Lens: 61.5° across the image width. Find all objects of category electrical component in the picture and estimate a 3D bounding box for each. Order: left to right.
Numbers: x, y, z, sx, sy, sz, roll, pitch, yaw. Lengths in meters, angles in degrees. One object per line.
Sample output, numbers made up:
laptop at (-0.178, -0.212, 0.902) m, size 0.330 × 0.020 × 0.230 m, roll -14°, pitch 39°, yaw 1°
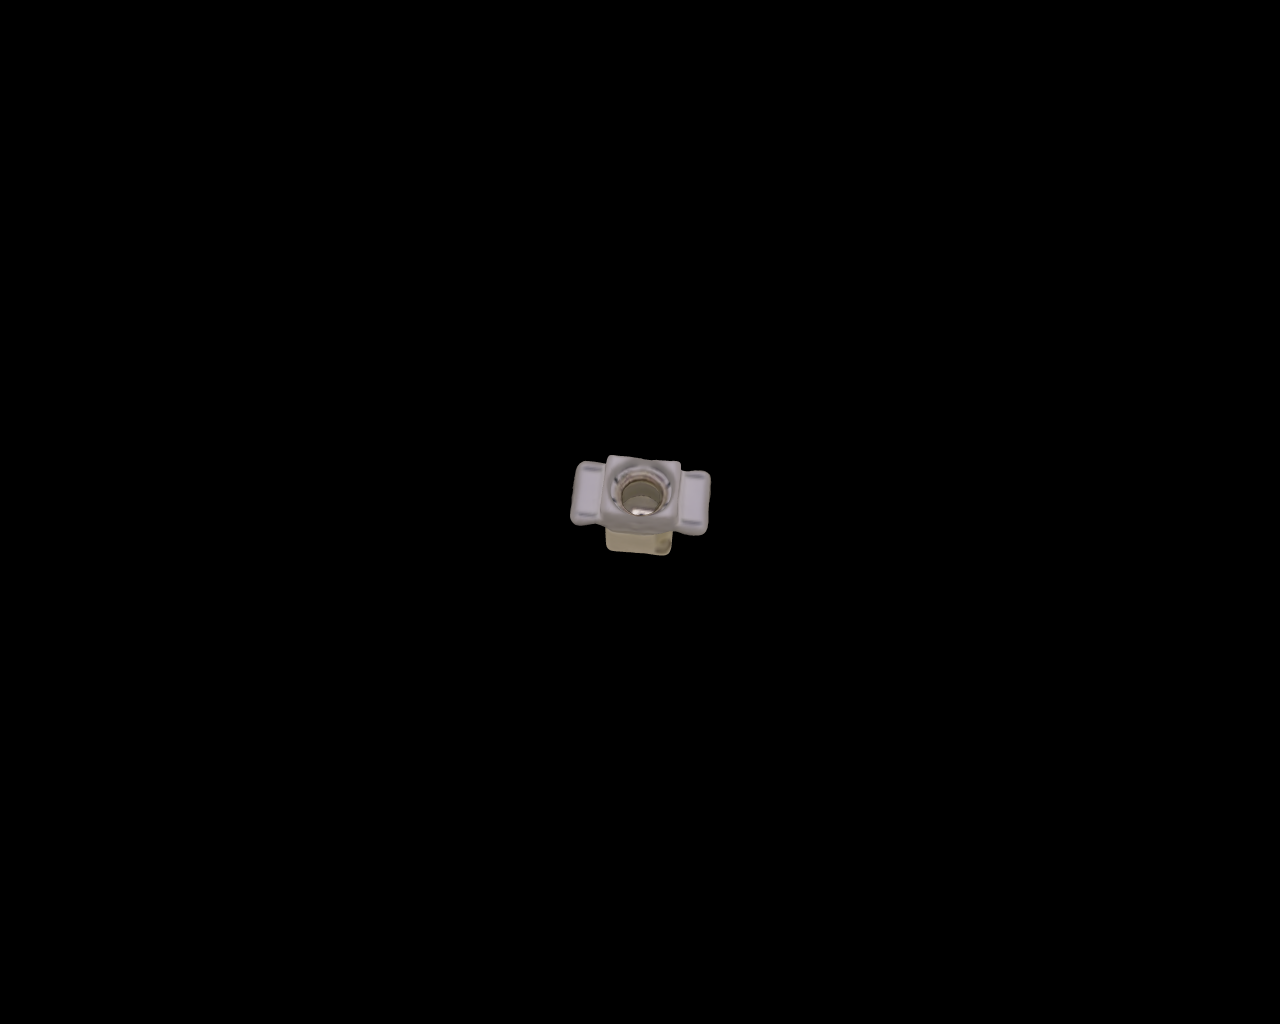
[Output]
electrical component at (0.001, -0.003, 0.650) m, size 0.081 × 0.042 × 0.063 m, roll 6°, pitch -27°, yaw 3°
